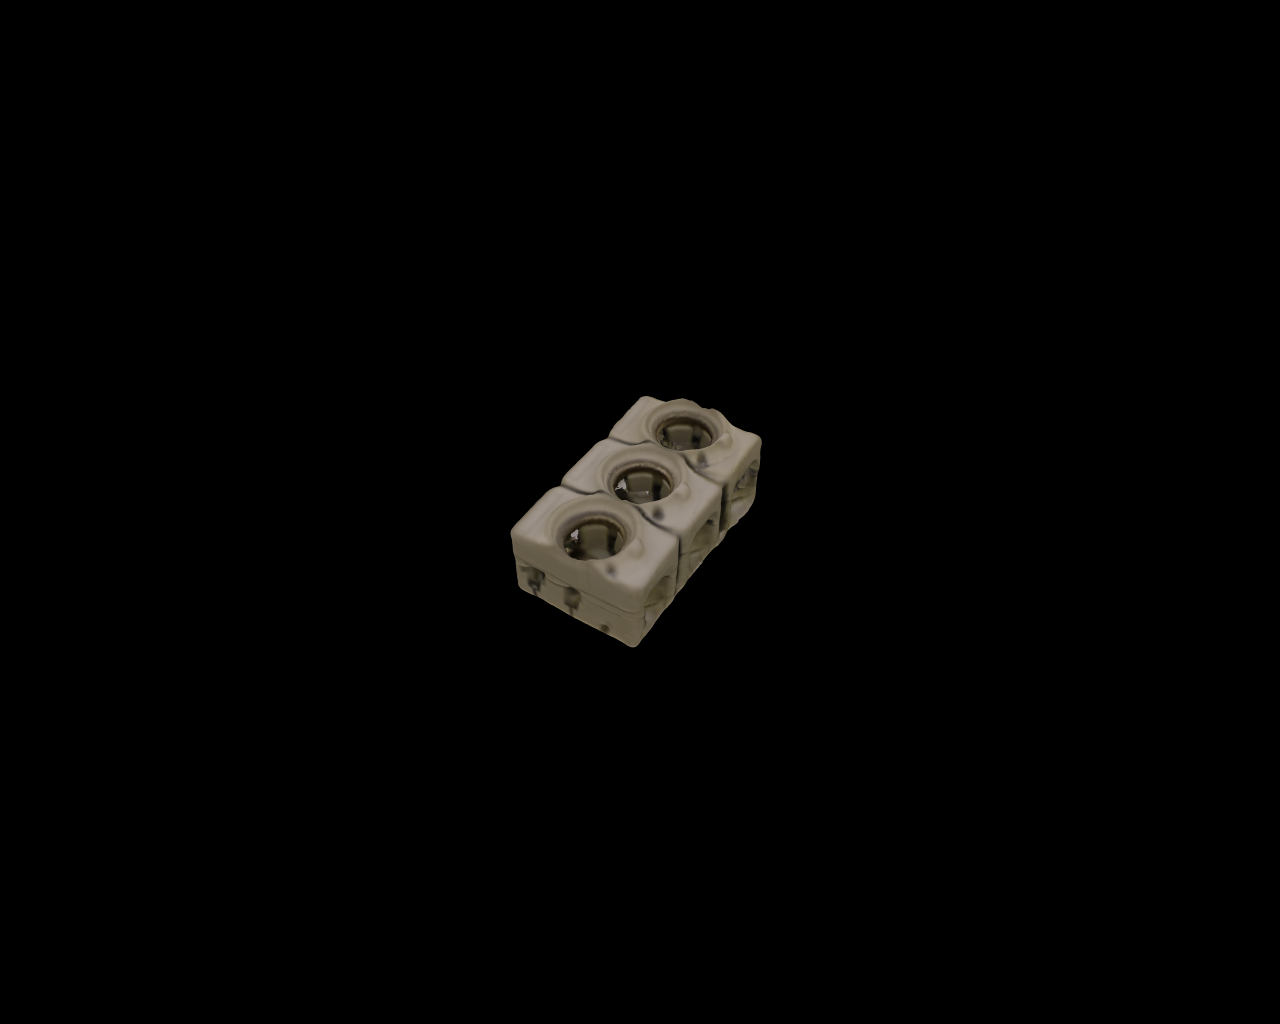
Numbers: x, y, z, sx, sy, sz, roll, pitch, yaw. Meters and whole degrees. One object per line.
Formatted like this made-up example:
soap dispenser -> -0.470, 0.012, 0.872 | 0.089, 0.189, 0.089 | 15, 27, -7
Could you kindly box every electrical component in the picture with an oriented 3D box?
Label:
electrical component -> 0.001, -0.003, 0.650 | 0.089, 0.061, 0.150 | 24, 50, 22
